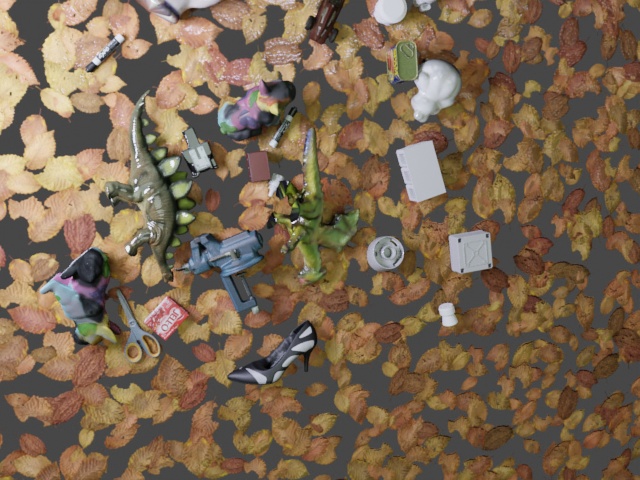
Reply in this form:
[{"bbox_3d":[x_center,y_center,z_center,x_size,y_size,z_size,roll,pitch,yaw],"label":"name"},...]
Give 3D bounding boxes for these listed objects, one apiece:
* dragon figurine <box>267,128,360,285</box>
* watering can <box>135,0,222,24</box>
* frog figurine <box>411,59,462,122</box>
[{"bbox_3d":[0.004,-0.069,1.369,0.241,0.123,0.408,15,97,-37],"label":"dragon figurine"},{"bbox_3d":[-0.383,-0.662,1.205,0.345,0.104,0.225,36,88,-15],"label":"watering can"},{"bbox_3d":[0.304,-0.403,1.395,0.135,0.123,0.161,39,74,-34],"label":"frog figurine"}]
